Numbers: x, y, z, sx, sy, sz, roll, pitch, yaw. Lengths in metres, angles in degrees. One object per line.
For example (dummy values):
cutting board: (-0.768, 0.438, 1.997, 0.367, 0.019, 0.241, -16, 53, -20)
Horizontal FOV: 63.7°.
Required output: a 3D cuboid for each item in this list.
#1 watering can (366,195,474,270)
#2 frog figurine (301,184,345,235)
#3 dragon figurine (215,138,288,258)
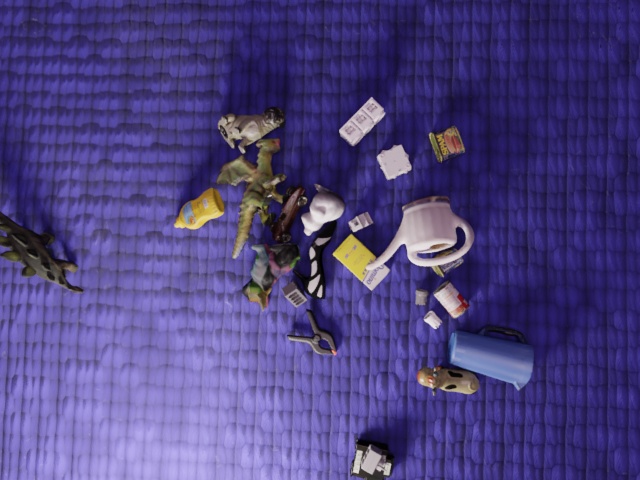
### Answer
watering can: (0.304, -0.021, 1.632, 0.346, 0.102, 0.229, -10, 65, 17)
frog figurine: (0.005, -0.084, 1.664, 0.123, 0.136, 0.160, 23, 87, 13)
dragon figurine: (-0.245, -0.166, 1.723, 0.245, 0.121, 0.411, 36, 88, 22)
